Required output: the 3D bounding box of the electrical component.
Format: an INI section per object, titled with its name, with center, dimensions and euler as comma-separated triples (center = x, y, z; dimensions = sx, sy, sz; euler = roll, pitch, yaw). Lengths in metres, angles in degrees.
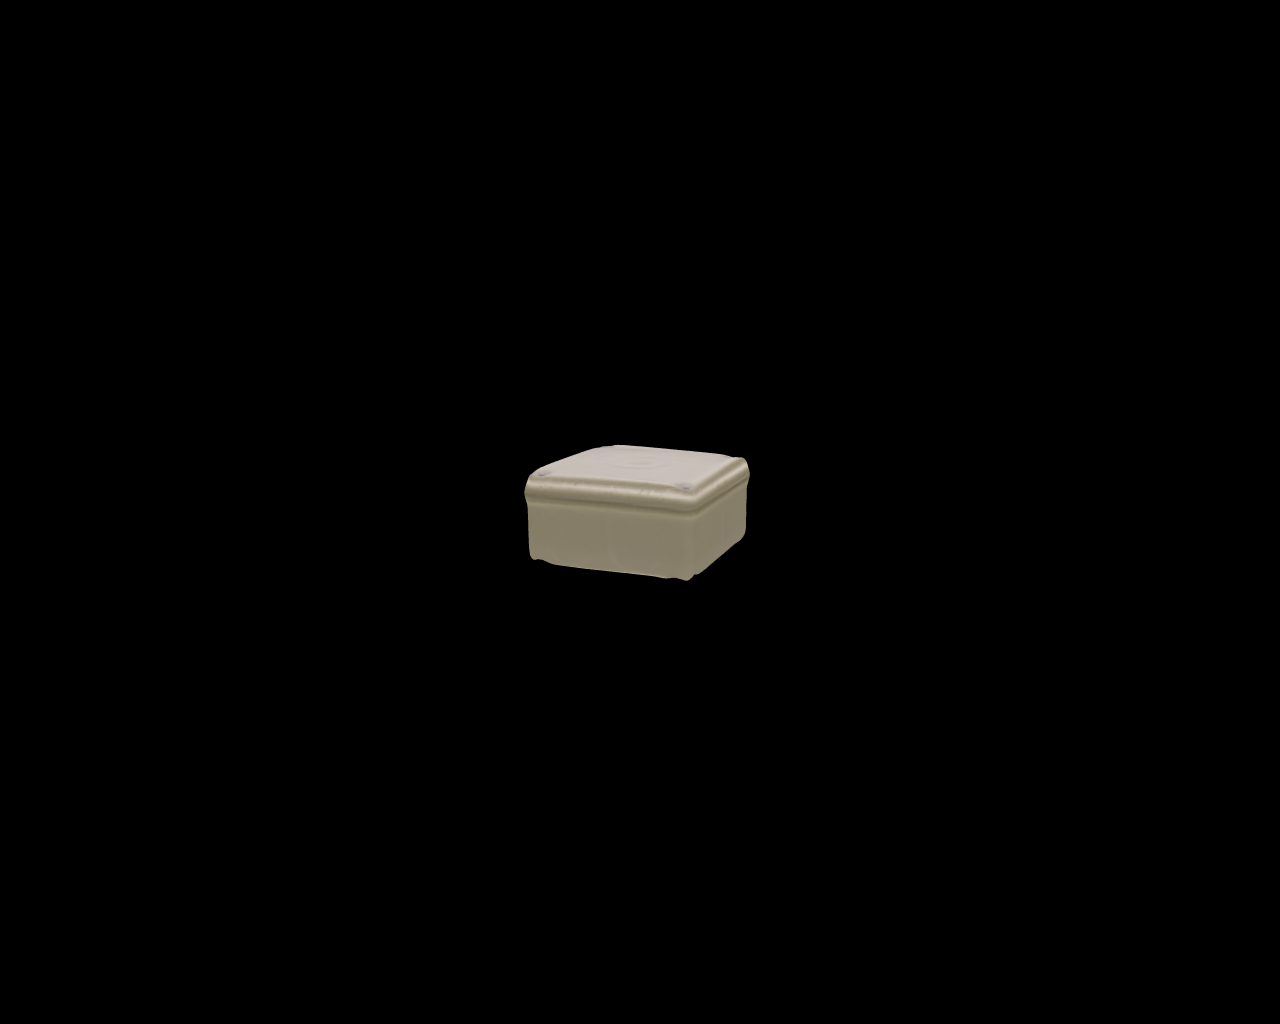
[electrical component]
center = 0.001, -0.003, 0.650
dimensions = 0.109, 0.056, 0.109
euler = 6, 15, 23
